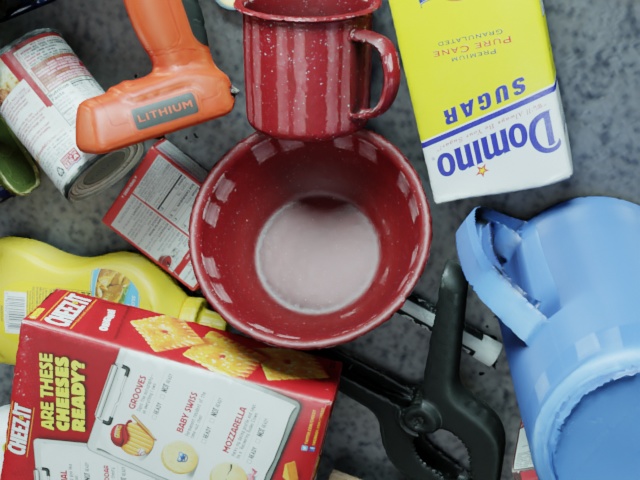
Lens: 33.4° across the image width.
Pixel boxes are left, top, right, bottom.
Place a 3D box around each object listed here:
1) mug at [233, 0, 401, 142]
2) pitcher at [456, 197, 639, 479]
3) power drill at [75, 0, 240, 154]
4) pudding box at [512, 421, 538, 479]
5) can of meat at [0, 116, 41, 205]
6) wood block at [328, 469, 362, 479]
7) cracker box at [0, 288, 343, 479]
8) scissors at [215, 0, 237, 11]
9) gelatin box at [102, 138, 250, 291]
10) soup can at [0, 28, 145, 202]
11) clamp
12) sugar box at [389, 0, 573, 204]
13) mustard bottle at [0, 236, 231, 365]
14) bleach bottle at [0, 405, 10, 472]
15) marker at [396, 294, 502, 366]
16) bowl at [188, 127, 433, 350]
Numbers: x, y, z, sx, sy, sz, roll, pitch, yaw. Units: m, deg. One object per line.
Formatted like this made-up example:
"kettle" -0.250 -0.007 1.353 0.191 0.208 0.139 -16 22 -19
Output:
"mug" 0.002 -0.110 0.678 0.117 0.093 0.081 18 121 33
"pitcher" 0.162 0.062 0.623 0.149 0.242 0.145 -8 106 10
"power drill" -0.136 -0.152 0.654 0.184 0.057 0.187 -19 109 -22
"pudding box" 0.180 0.139 0.718 0.090 0.113 0.039 -14 102 18
"can of meat" -0.270 -0.061 0.779 0.084 0.057 0.102 -27 102 14
"wood block" 0.085 0.262 0.789 0.206 0.090 0.090 19 134 6
"cracker box" -0.106 0.141 0.750 0.214 0.072 0.164 15 110 4
"scissors" -0.024 -0.225 0.685 0.202 0.016 0.096 -31 99 23
"gelatin box" -0.101 -0.018 0.775 0.089 0.030 0.073 37 113 -1
"soup can" -0.177 -0.085 0.735 0.069 0.068 0.102 -42 82 23
"clamp" 0.079 0.113 0.765 0.165 0.036 0.210 -29 105 35
"sugar box" 0.100 -0.116 0.680 0.093 0.048 0.176 -10 106 17
"mustard bottle" -0.161 0.055 0.801 0.192 0.058 0.096 7 104 11
"bleach bottle" -0.139 0.142 0.828 0.251 0.068 0.102 -22 101 17
"marker" 0.074 0.053 0.764 0.121 0.020 0.020 30 114 2
"bowl" -0.005 0.001 0.720 0.162 0.055 0.162 -2 71 7
